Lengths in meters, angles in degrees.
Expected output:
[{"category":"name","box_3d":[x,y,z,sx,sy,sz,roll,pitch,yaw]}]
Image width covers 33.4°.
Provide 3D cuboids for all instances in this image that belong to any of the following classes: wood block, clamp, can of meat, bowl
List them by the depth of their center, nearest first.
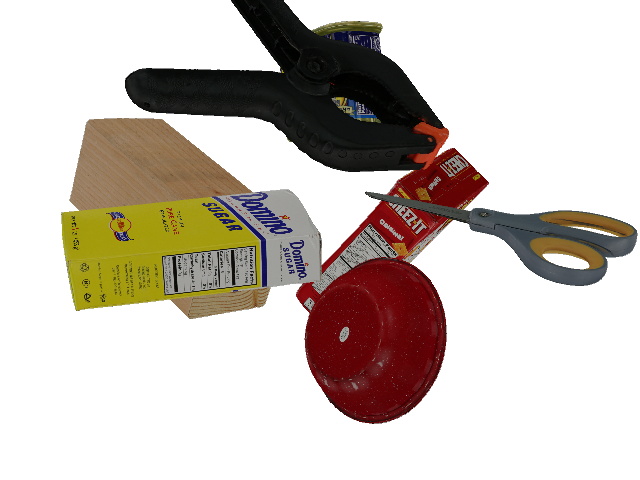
[{"category":"clamp","box_3d":[-0.017,-0.081,0.580,0.171,0.120,0.039,33,-26,7]},{"category":"can of meat","box_3d":[0.009,-0.131,0.897,0.057,0.084,0.102,-6,-1,-37]},{"category":"wood block","box_3d":[-0.133,-0.027,0.971,0.090,0.091,0.206,-6,34,-44]},{"category":"bowl","box_3d":[0.038,0.091,1.010,0.162,0.162,0.055,0,-11,41]}]

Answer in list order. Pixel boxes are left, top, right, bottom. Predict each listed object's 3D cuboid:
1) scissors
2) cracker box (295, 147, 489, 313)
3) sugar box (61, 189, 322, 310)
[{"category":"scissors","box_3d":[0.122,-0.004,0.762,0.202,0.016,0.096,6,30,13]},{"category":"cracker box","box_3d":[0.083,-0.003,1.272,0.214,0.072,0.163,-48,-8,34]},{"category":"sugar box","box_3d":[-0.095,0.003,0.771,0.176,0.048,0.093,-9,26,-13]}]
